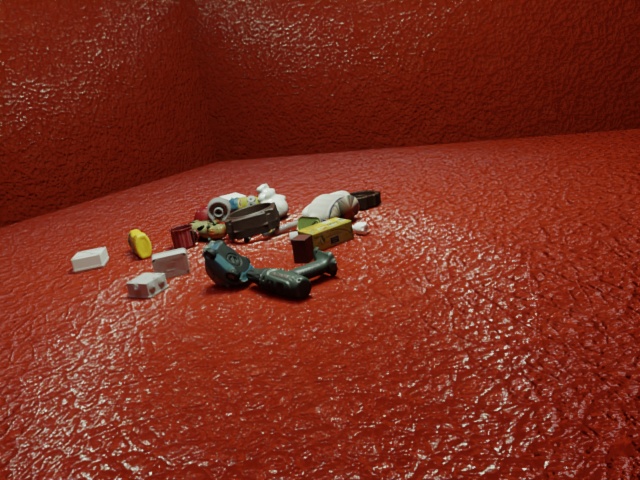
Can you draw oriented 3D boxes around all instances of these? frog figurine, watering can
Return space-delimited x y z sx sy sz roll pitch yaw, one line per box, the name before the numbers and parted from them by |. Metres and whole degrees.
frog figurine | -0.200 -0.164 2.195 0.123 0.157 0.139 8 22 43
watering can | 0.006 -0.101 1.997 0.353 0.102 0.225 -36 28 -32
